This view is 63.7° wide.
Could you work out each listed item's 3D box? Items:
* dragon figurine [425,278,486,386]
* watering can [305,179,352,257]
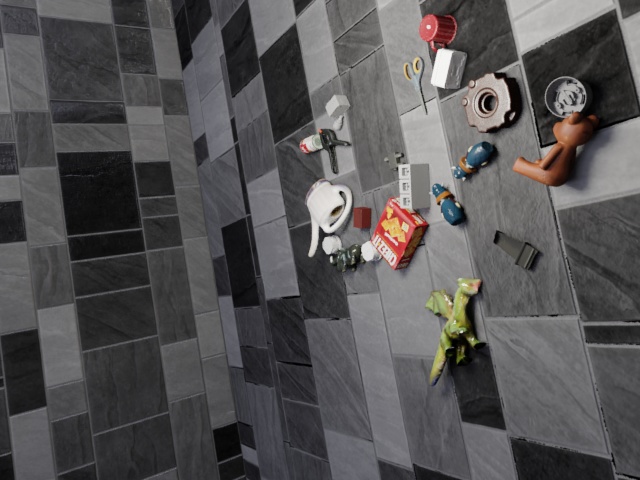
[{"bbox_3d":[0.419,0.281,1.706,0.248,0.122,0.401,-105,33,-43],"label":"dragon figurine"},{"bbox_3d":[0.007,-0.111,2.196,0.342,0.104,0.228,-52,53,25],"label":"watering can"}]
